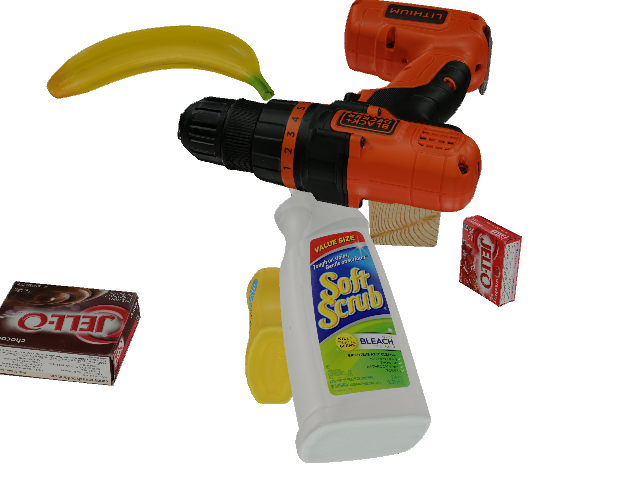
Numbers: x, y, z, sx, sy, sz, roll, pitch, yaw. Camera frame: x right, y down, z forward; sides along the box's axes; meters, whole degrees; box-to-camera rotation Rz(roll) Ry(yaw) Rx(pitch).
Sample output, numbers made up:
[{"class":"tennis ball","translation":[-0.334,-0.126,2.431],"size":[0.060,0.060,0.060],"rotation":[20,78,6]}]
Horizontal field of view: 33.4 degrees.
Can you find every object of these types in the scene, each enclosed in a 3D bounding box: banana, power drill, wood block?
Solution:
[{"class":"banana","translation":[-0.140,-0.159,0.943],"size":[0.197,0.069,0.037],"rotation":[-1,-33,-4]},{"class":"power drill","translation":[0.024,-0.090,0.679],"size":[0.184,0.057,0.187],"rotation":[13,40,14]},{"class":"wood block","translation":[0.114,-0.079,1.483],"size":[0.091,0.090,0.206],"rotation":[2,28,0]}]

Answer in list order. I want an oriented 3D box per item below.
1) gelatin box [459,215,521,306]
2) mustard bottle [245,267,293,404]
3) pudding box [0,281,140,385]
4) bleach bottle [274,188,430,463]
[{"class":"gelatin box","translation":[0.201,0.023,1.274],"size":[0.030,0.089,0.073],"rotation":[-17,32,-30]},{"class":"mustard bottle","translation":[-0.051,0.084,1.144],"size":[0.058,0.096,0.191],"rotation":[0,27,-4]},{"class":"pudding box","translation":[-0.218,0.078,0.904],"size":[0.113,0.039,0.090],"rotation":[3,31,4]},{"class":"bleach bottle","translation":[0.007,0.047,0.846],"size":[0.102,0.251,0.068],"rotation":[-2,-36,-20]}]
